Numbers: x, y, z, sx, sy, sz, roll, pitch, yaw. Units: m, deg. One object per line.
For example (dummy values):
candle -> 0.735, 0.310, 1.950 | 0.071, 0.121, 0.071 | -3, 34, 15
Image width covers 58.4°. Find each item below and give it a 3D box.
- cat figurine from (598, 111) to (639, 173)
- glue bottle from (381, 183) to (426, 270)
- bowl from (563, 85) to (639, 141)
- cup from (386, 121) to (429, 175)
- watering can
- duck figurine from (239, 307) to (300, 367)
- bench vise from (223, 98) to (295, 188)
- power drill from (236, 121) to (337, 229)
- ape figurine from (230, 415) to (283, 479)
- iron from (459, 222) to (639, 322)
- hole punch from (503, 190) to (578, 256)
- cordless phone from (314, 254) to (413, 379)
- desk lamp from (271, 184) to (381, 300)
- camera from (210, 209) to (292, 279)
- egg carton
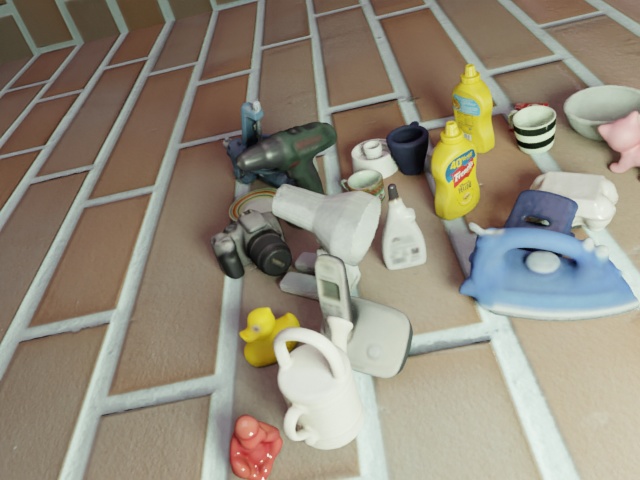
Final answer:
cat figurine -> 0.592, -0.182, 1.076 | 0.067, 0.118, 0.127 | -33, 41, -21
glue bottle -> 0.138, -0.025, 0.994 | 0.078, 0.173, 0.037 | -11, 38, 7
bowl -> 0.600, -0.257, 1.204 | 0.167, 0.075, 0.167 | -10, 38, 8
cup -> 0.199, -0.199, 1.257 | 0.091, 0.095, 0.118 | 4, 41, 24
watering can -> -0.005, 0.179, 0.769 | 0.100, 0.194, 0.173 | -8, 38, 11
duck figurine -> -0.085, 0.145, 0.931 | 0.105, 0.086, 0.077 | -33, 40, -21
bench vise -> -0.162, -0.217, 1.306 | 0.206, 0.220, 0.122 | 5, 42, 25
power drill -> -0.051, -0.133, 1.169 | 0.230, 0.209, 0.075 | -38, 42, -26
ape figurine -> -0.091, 0.271, 0.768 | 0.078, 0.092, 0.076 | -26, 38, -13
iron -> 0.345, 0.036, 0.868 | 0.257, 0.142, 0.119 | 4, 42, 24
hole punch -> 0.374, -0.022, 0.973 | 0.108, 0.091, 0.101 | 18, 49, 37
cordless phone -> 0.058, 0.108, 0.844 | 0.147, 0.185, 0.094 | 10, 44, 30
desk lamp -> 0.009, 0.003, 0.970 | 0.202, 0.214, 0.118 | 9, 44, 29
camera -> -0.125, 0.012, 1.100 | 0.143, 0.101, 0.136 | -28, 39, -15
egg carton -> 0.449, -0.071, 1.027 | 0.149, 0.069, 0.107 | 8, 43, 28
